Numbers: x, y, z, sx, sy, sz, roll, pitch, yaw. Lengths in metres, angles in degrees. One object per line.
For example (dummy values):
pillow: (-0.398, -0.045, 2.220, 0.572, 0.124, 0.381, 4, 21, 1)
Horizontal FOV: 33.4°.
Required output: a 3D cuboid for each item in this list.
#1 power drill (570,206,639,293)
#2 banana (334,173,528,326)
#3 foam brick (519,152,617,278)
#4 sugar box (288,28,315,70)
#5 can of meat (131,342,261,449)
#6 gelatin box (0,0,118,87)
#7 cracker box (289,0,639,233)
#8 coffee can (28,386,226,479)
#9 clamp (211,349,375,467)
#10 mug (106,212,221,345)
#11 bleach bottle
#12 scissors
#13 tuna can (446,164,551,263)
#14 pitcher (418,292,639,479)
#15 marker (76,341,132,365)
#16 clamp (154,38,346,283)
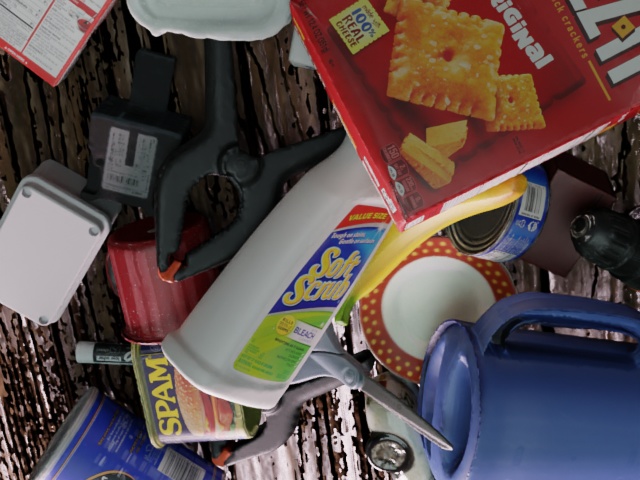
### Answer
power drill: (0.295, -0.007, 0.746, 0.184, 0.057, 0.188, 20, 148, -32)
banana: (0.078, -0.008, 0.801, 0.037, 0.069, 0.198, 19, 135, -35)
foam brick: (0.181, -0.021, 0.815, 0.053, 0.051, 0.078, 25, 114, -7)
sugar box: (0.072, -0.154, 0.761, 0.176, 0.048, 0.093, 12, 95, 3)
can of meat: (-0.098, 0.116, 0.871, 0.084, 0.057, 0.102, -6, 103, 15)
gelatin box: (-0.203, -0.173, 0.800, 0.073, 0.030, 0.089, 36, 112, -8)
cracker box: (0.110, -0.125, 0.696, 0.213, 0.072, 0.164, -26, 85, 1)
coffee can: (-0.167, 0.207, 0.923, 0.140, 0.102, 0.103, 35, 112, -10)
clamp: (-0.033, 0.129, 0.909, 0.120, 0.039, 0.172, 27, 113, 4)
mug: (-0.130, 0.027, 0.856, 0.117, 0.093, 0.081, 5, 113, 42)
bleach bottle: (-0.005, 0.001, 0.772, 0.102, 0.068, 0.251, 27, 99, -50)
scissors: (0.013, 0.112, 0.823, 0.202, 0.016, 0.096, 49, 125, 24)
tuna can: (0.132, -0.027, 0.797, 0.033, 0.086, 0.086, 14, 117, -28)
pitcher: (0.207, 0.125, 0.814, 0.242, 0.149, 0.145, 4, 77, -13)
marker: (-0.149, 0.099, 0.919, 0.121, 0.020, 0.020, 3, 114, 5)
clamp: (-0.066, -0.065, 0.792, 0.164, 0.036, 0.210, 40, 84, -7)
